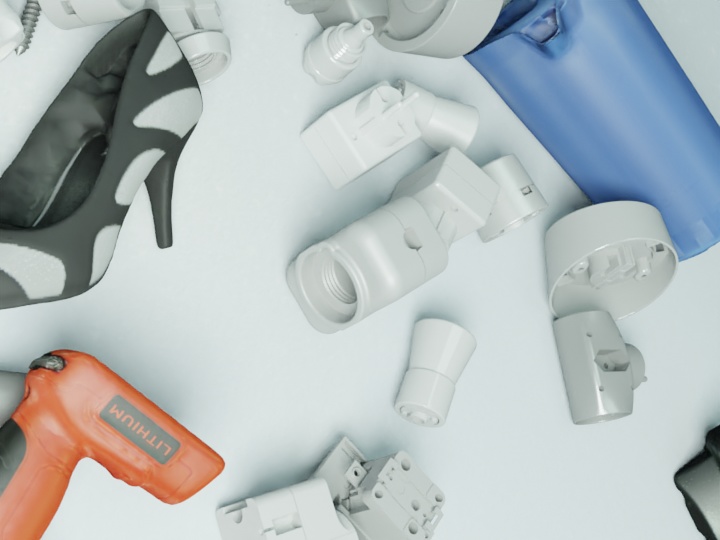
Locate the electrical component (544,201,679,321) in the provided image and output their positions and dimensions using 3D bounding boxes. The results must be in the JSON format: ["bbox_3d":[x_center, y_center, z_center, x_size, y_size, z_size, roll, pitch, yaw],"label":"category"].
[{"bbox_3d":[0.187,-0.007,0.809,0.099,0.099,0.064,11,59,-32],"label":"electrical component"}]

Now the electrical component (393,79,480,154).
[{"bbox_3d":[0.049,-0.112,0.789,0.065,0.044,0.044,22,59,-21],"label":"electrical component"}]

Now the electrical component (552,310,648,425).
[{"bbox_3d":[0.186,0.073,0.806,0.079,0.043,0.077,3,70,-35],"label":"electrical component"}]

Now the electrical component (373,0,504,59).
[{"bbox_3d":[0.061,-0.209,0.797,0.060,0.108,0.108,6,67,-40],"label":"electrical component"}]

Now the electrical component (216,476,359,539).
[{"bbox_3d":[-0.035,0.167,0.602,0.056,0.050,0.089,-10,77,-38],"label":"electrical component"}]

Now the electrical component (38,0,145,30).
[{"bbox_3d":[-0.160,-0.174,0.643,0.055,0.047,0.055,-2,90,-73],"label":"electrical component"}]

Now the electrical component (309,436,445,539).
[{"bbox_3d":[0.013,0.139,0.640,0.081,0.064,0.042,48,50,-10],"label":"electrical component"}]

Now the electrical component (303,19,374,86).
[{"bbox_3d":[-0.012,-0.154,0.748,0.035,0.061,0.035,15,63,-31],"label":"electrical component"}]

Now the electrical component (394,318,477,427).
[{"bbox_3d":[0.048,0.070,0.710,0.044,0.044,0.065,33,60,-21],"label":"electrical component"}]

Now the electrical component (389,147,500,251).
[{"bbox_3d":[0.049,-0.033,0.738,0.047,0.066,0.076,38,53,-17],"label":"electrical component"}]

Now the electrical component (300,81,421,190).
[{"bbox_3d":[0.011,-0.100,0.732,0.066,0.077,0.047,-36,93,-40],"label":"electrical component"}]

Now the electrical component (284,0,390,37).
[{"bbox_3d":[-0.027,-0.203,0.770,0.079,0.043,0.077,-19,83,-39],"label":"electrical component"}]

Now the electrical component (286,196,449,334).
[{"bbox_3d":[0.000,0.000,0.669,0.059,0.095,0.053,-30,90,-40],"label":"electrical component"}]

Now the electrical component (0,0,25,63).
[{"bbox_3d":[-0.223,-0.145,0.604,0.062,0.043,0.043,49,51,-6],"label":"electrical component"}]

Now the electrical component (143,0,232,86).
[{"bbox_3d":[-0.112,-0.150,0.686,0.066,0.048,0.055,-14,72,-39],"label":"electrical component"}]

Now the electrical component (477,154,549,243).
[{"bbox_3d":[0.104,-0.054,0.795,0.055,0.055,0.047,-23,82,-40],"label":"electrical component"}]
